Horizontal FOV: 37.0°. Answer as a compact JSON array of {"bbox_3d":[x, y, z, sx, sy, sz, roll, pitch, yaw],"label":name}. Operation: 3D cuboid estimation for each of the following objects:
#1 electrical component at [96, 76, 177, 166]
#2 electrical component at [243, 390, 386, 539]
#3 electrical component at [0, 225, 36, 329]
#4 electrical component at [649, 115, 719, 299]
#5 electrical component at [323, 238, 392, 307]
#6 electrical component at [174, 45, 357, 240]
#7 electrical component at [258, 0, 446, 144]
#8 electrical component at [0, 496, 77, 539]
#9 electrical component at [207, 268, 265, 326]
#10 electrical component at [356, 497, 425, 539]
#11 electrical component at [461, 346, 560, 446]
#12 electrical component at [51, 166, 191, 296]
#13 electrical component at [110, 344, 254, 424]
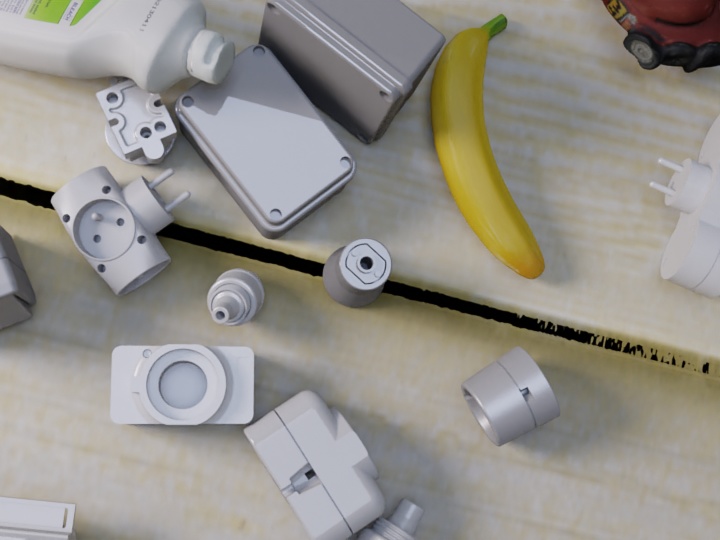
[{"bbox_3d":[-0.148,-0.098,0.722,0.048,0.055,0.066,-25,86,-11],"label":"electrical component"},{"bbox_3d":[-0.027,0.129,0.707,0.059,0.053,0.095,-32,87,-11],"label":"electrical component"},{"bbox_3d":[-0.246,0.007,0.673,0.062,0.096,0.061,-22,86,-11],"label":"electrical component"},{"bbox_3d":[0.244,-0.056,0.770,0.074,0.052,0.138,23,80,-4],"label":"electrical component"},{"bbox_3d":[0.000,0.000,0.723,0.044,0.065,0.044,1,82,-8],"label":"electrical component"},{"bbox_3d":[-0.064,-0.086,0.731,0.078,0.057,0.113,-38,88,-11],"label":"electrical component"},{"bbox_3d":[-0.009,-0.149,0.721,0.109,0.108,0.056,38,76,-1],"label":"electrical component"},{"bbox_3d":[-0.242,0.178,0.667,0.121,0.063,0.078,7,81,-7],"label":"electrical component"},{"bbox_3d":[-0.084,0.021,0.708,0.035,0.061,0.035,2,105,7],"label":"electrical component"},{"bbox_3d":[0.020,0.182,0.712,0.043,0.043,0.062,32,78,-2],"label":"electrical component"},{"bbox_3d":[0.101,0.087,0.731,0.047,0.055,0.055,-29,87,-7],"label":"electrical component"},{"bbox_3d":[-0.151,-0.036,0.715,0.079,0.044,0.077,-36,88,0],"label":"electrical component"},{"bbox_3d":[-0.115,0.075,0.702,0.089,0.055,0.050,1,82,-8],"label":"electrical component"}]
